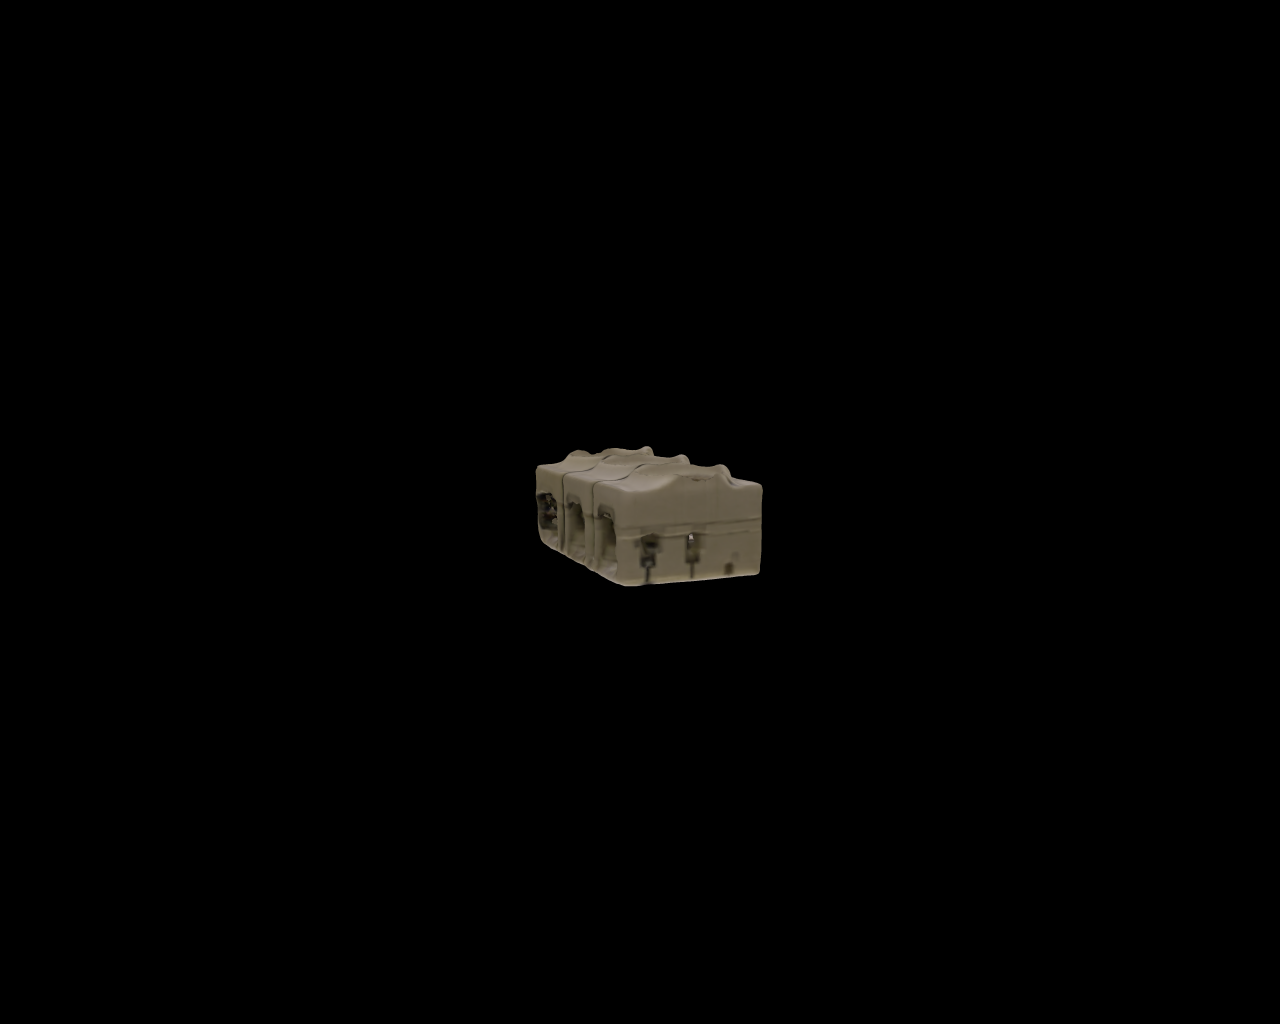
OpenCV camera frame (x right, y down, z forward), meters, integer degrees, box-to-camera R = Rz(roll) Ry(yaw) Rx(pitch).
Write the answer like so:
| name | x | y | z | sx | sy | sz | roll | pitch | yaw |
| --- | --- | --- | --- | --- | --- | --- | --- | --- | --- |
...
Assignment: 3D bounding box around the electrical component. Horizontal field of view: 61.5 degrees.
| name | x | y | z | sx | sy | sz | roll | pitch | yaw |
| --- | --- | --- | --- | --- | --- | --- | --- | --- | --- |
| electrical component | 0.001 | -0.003 | 0.650 | 0.090 | 0.061 | 0.150 | -4 | 10 | -23 |
